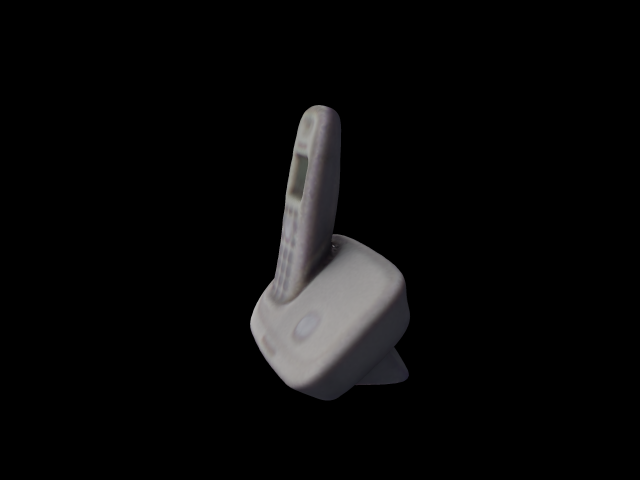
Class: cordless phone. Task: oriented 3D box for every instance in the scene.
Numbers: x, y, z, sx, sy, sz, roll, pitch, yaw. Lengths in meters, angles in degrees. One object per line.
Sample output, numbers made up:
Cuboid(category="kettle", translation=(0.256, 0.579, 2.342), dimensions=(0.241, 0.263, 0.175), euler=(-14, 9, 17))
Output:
Cuboid(category="cordless phone", translation=(0.004, 0.001, 0.400), dimensions=(0.094, 0.185, 0.147), euler=(-6, 15, -22))
